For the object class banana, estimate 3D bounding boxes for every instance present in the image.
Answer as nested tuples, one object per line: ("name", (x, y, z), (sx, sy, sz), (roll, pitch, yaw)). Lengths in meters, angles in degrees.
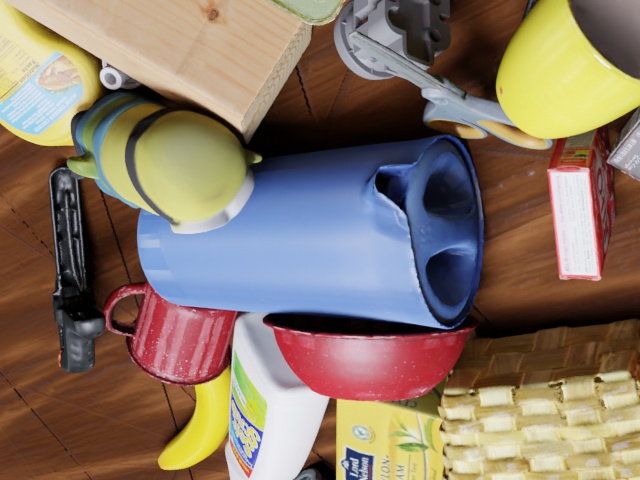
("banana", (-0.114, 0.161, 1.013), (0.070, 0.037, 0.198), (23, 131, 13))

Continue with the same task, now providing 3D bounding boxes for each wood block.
("wood block", (-0.116, -0.160, 0.716), (0.206, 0.091, 0.090), (31, 175, 1))

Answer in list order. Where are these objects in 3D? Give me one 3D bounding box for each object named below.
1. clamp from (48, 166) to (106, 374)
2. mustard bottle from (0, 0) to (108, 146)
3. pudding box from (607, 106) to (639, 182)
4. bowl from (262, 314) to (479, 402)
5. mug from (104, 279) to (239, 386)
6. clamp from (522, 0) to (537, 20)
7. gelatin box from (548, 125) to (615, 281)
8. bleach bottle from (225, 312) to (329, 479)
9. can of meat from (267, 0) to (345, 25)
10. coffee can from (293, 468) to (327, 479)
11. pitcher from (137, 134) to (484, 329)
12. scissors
("clamp", (-0.213, 0.062, 0.933), (0.036, 0.164, 0.210), (-6, 140, -18))
("mustard bottle", (-0.221, -0.129, 0.817), (0.096, 0.058, 0.191), (-35, 117, 24))
("pudding box", (0.250, -0.073, 0.668), (0.090, 0.039, 0.114), (31, 132, -1))
("bowl", (0.038, 0.084, 0.800), (0.162, 0.161, 0.055), (2, 95, 24))
("mug", (-0.123, 0.061, 0.900), (0.117, 0.093, 0.082), (8, 128, -15))
("clamp", (0.142, -0.176, 0.642), (0.172, 0.039, 0.120), (-27, 128, 34))
("gelatin box", (0.176, -0.029, 0.712), (0.030, 0.073, 0.089), (0, 124, 24))
("bleach bottle", (-0.043, 0.172, 0.947), (0.103, 0.068, 0.251), (56, 150, 36))
("can of meat", (-0.015, -0.193, 0.670), (0.102, 0.083, 0.058), (30, 132, 1))
("coffee can", (0.016, 0.300, 1.012), (0.140, 0.102, 0.103), (40, 131, -8))
("pitcher", (-0.005, 0.001, 0.793), (0.243, 0.144, 0.149), (-1, 112, 30))
("scissors", (0.067, -0.092, 0.677), (0.201, 0.016, 0.096), (17, 173, -36))
